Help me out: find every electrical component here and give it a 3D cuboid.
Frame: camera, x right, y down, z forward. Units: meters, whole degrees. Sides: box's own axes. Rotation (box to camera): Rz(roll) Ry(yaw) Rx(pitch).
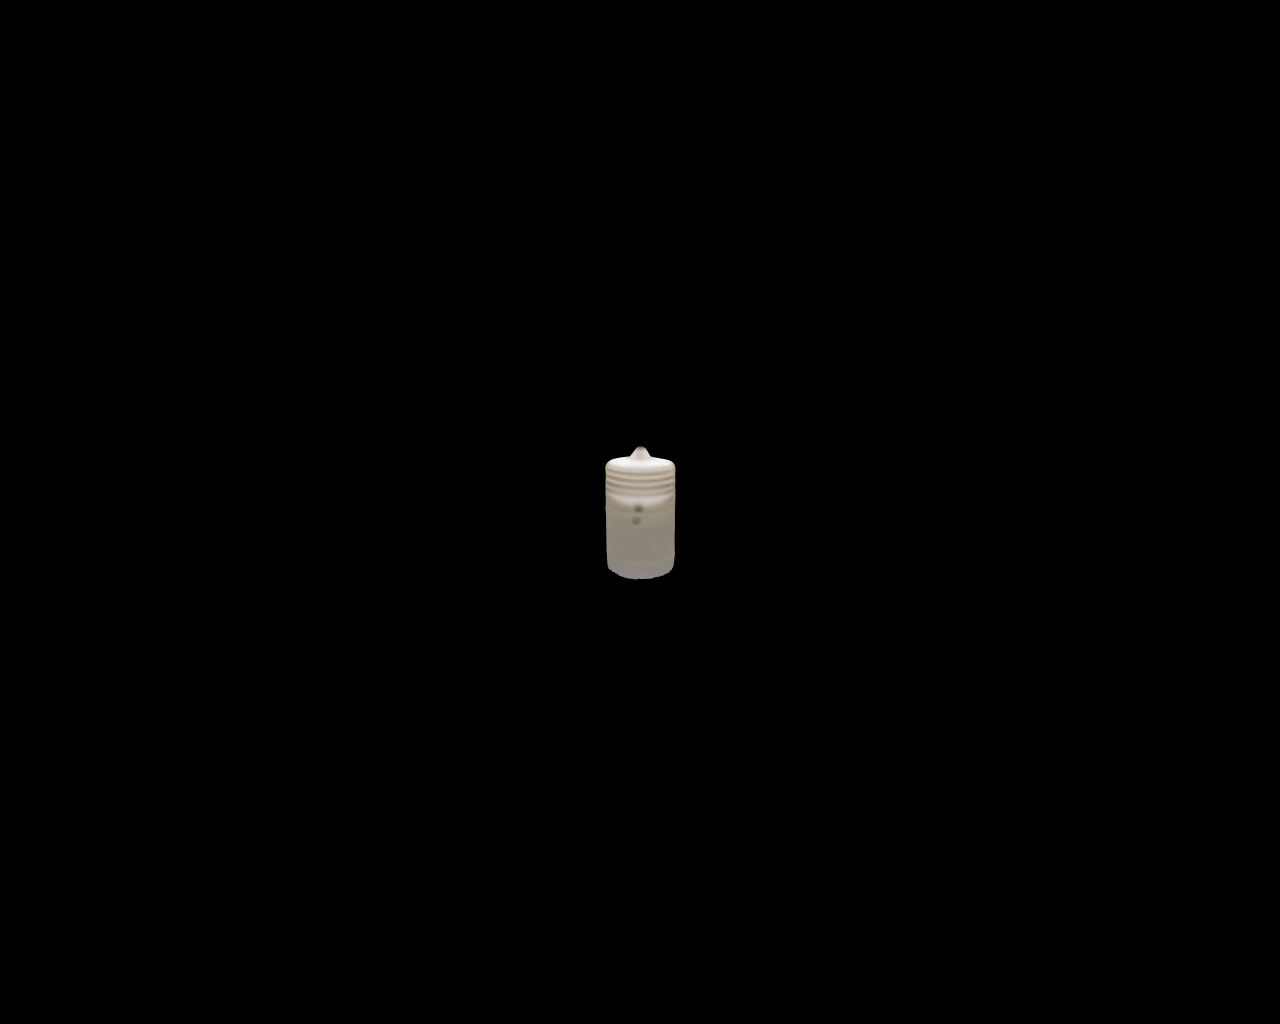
[{"bbox_3d":[0.001,-0.003,0.650,0.043,0.080,0.043,0,20,0],"label":"electrical component"}]
